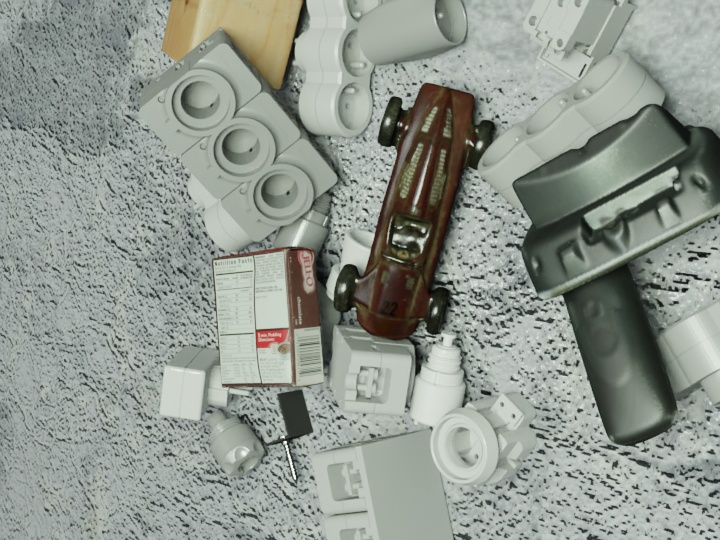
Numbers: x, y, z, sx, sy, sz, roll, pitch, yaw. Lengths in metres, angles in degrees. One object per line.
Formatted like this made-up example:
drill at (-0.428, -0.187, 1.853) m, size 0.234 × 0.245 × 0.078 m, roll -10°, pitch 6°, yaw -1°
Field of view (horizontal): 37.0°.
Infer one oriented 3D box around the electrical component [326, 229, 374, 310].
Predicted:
electrical component at (0.000, 0.000, 0.891) m, size 0.045 × 0.045 × 0.055 m, roll 36°, pitch 115°, yaw 34°

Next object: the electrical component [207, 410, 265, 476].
electrical component at (-0.121, 0.159, 1.006) m, size 0.062 × 0.043 × 0.043 m, roll 49°, pitch 121°, yaw 30°

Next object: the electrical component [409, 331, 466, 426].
electrical component at (0.063, 0.087, 0.843) m, size 0.040 × 0.040 × 0.078 m, roll 18°, pitch 104°, yaw 39°

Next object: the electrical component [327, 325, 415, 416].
electrical component at (0.010, 0.080, 0.860) m, size 0.089 × 0.056 × 0.050 m, roll -133°, pitch 50°, yaw -75°

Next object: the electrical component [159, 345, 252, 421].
electrical component at (-0.139, 0.107, 1.005) m, size 0.076 × 0.083 × 0.047 m, roll 8°, pitch 99°, yaw 2°

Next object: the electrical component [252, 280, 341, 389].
electrical component at (-0.062, 0.055, 0.939) m, size 0.053 × 0.059 × 0.095 m, roll 50°, pitch 122°, yaw 28°

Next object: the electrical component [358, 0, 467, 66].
electrical component at (0.039, -0.208, 0.847) m, size 0.077 × 0.044 × 0.079 m, roll -6°, pitch 88°, yaw 41°

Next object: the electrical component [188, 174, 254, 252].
electrical component at (-0.135, -0.081, 1.000) m, size 0.074 × 0.052 × 0.138 m, roll -28°, pitch 74°, yaw 38°

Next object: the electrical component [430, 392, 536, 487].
electrical component at (0.090, 0.130, 0.811) m, size 0.058 × 0.057 × 0.078 m, roll 46°, pitch 120°, yaw 29°

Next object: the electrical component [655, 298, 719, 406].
electrical component at (0.233, 0.062, 0.686) m, size 0.138 × 0.052 × 0.073 m, roll -39°, pitch 67°, yaw 35°

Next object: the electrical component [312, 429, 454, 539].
electrical component at (0.021, 0.210, 0.853) m, size 0.062 × 0.089 × 0.150 m, roll -17°, pitch 81°, yaw 40°

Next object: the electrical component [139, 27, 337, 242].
electrical component at (-0.099, -0.108, 0.886) m, size 0.089 × 0.150 × 0.061 m, roll -37°, pitch 26°, yaw 8°

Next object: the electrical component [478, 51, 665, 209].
electrical component at (0.155, -0.084, 0.748) m, size 0.074 × 0.052 × 0.138 m, roll 42°, pitch 131°, yaw -16°

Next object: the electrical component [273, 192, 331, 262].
electrical component at (-0.045, -0.042, 0.933) m, size 0.040 × 0.040 × 0.078 m, roll 24°, pitch 90°, yaw 38°

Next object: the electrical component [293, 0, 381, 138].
electrical component at (-0.029, -0.182, 0.903) m, size 0.074 × 0.052 × 0.138 m, roll 11°, pitch 99°, yaw 40°

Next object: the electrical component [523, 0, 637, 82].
electrical component at (0.149, -0.174, 0.741) m, size 0.042 × 0.064 × 0.081 m, roll 41°, pitch 118°, yaw 33°
